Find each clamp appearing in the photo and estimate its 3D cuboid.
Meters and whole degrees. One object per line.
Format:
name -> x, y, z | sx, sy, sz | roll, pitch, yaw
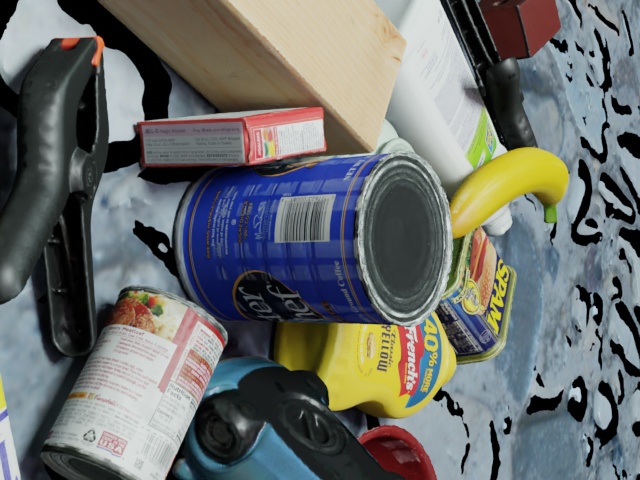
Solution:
clamp -> -0.137, -0.029, 0.540 | 0.120, 0.039, 0.171 | 78, 12, -80
clamp -> 0.155, -0.123, 0.911 | 0.164, 0.036, 0.210 | -103, 168, -49

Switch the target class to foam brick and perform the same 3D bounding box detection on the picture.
foam brick -> 0.179, -0.201, 0.976 | 0.078, 0.053, 0.051 | -44, 123, -45

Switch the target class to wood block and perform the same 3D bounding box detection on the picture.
wood block -> -0.043, -0.142, 0.652 | 0.205, 0.090, 0.090 | 40, 58, -45

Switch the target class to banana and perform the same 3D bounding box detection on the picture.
banana -> 0.160, -0.041, 0.869 | 0.197, 0.037, 0.069 | -6, 101, -52

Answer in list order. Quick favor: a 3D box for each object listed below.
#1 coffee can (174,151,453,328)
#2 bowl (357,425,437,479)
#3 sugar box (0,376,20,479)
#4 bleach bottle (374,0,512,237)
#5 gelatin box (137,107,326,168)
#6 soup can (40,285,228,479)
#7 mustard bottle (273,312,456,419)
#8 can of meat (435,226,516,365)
coffee can -> -0.004, 0.001, 0.656 | 0.102, 0.141, 0.103 | 3, 86, -53
bowl -> 0.022, 0.210, 0.755 | 0.161, 0.055, 0.162 | 2, 87, -53
sugar box -> -0.193, 0.067, 0.485 | 0.093, 0.048, 0.176 | -22, 105, -51
bleach bottle -> 0.098, -0.086, 0.860 | 0.250, 0.068, 0.102 | 55, 50, -39
gelatin box -> -0.053, -0.060, 0.637 | 0.073, 0.089, 0.030 | -16, 104, -52
soup can -> -0.101, 0.086, 0.587 | 0.068, 0.069, 0.102 | 49, 52, -40
mustard bottle -> 0.046, 0.083, 0.788 | 0.191, 0.058, 0.096 | 19, 74, -51
can of meat -> 0.114, 0.036, 0.874 | 0.084, 0.058, 0.102 | 51, 41, -34
